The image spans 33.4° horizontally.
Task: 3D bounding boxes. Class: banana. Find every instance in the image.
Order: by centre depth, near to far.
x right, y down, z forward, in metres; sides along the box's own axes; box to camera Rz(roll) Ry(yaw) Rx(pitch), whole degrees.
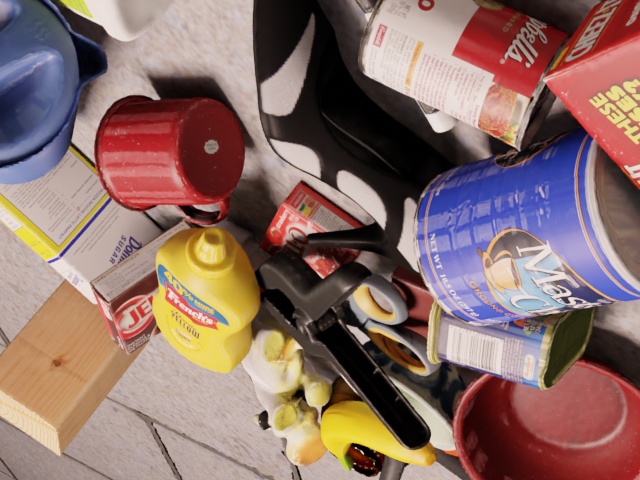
[{"bbox_3d":[0.041,0.171,0.944,0.069,0.037,0.198,41,160,-7],"label":"banana"}]

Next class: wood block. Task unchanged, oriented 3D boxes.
[{"bbox_3d":[-0.234,0.097,1.071,0.091,0.205,0.090,32,151,8],"label":"wood block"}]

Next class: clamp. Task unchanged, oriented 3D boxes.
[{"bbox_3d":[0.007,0.070,0.826,0.210,0.036,0.164,22,139,60],"label":"clamp"},{"bbox_3d":[0.098,0.187,0.996,0.120,0.039,0.171,-9,118,5],"label":"clamp"}]

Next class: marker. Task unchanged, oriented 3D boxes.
[{"bbox_3d":[0.050,-0.117,0.650,0.020,0.020,0.121,-1,135,47],"label":"marker"}]

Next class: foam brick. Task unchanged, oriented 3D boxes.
[{"bbox_3d":[0.090,0.041,0.805,0.051,0.053,0.078,22,147,23],"label":"foam brick"}]

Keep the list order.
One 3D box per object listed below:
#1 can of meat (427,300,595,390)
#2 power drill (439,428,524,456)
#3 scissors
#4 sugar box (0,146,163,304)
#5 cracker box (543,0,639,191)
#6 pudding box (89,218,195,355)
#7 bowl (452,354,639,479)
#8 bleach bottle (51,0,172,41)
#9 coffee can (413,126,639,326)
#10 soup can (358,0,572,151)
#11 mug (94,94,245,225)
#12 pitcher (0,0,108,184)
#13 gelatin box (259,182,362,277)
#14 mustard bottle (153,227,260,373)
[{"bbox_3d":[0.134,0.057,0.734,0.084,0.101,0.057,15,114,29],"label":"can of meat"},{"bbox_3d":[0.197,0.213,0.943,0.187,0.057,0.185,39,147,-12],"label":"power drill"},{"bbox_3d":[0.019,0.046,0.844,0.202,0.016,0.096,29,148,45],"label":"scissors"},{"bbox_3d":[-0.243,-0.030,1.010,0.176,0.093,0.048,47,152,-18],"label":"sugar box"},{"bbox_3d":[0.235,-0.068,0.474,0.164,0.072,0.214,45,151,-15],"label":"cracker box"},{"bbox_3d":[-0.154,0.044,1.003,0.039,0.113,0.090,41,156,27],"label":"pudding box"},{"bbox_3d":[0.185,0.140,0.813,0.162,0.055,0.162,10,122,15],"label":"bowl"},{"bbox_3d":[-0.221,-0.224,0.737,0.251,0.068,0.102,25,150,24],"label":"bleach bottle"},{"bbox_3d":[0.138,-0.009,0.622,0.102,0.102,0.141,47,146,-20],"label":"coffee can"},{"bbox_3d":[0.081,-0.101,0.590,0.102,0.068,0.068,28,150,15],"label":"soup can"},{"bbox_3d":[-0.108,-0.058,0.829,0.082,0.093,0.117,2,130,38],"label":"mug"},{"bbox_3d":[-0.256,-0.105,0.811,0.149,0.145,0.243,34,171,-8],"label":"pitcher"},{"bbox_3d":[-0.006,0.001,0.870,0.073,0.030,0.089,36,151,0],"label":"gelatin box"},{"bbox_3d":[-0.095,0.042,0.895,0.096,0.058,0.192,40,153,12],"label":"mustard bottle"}]
